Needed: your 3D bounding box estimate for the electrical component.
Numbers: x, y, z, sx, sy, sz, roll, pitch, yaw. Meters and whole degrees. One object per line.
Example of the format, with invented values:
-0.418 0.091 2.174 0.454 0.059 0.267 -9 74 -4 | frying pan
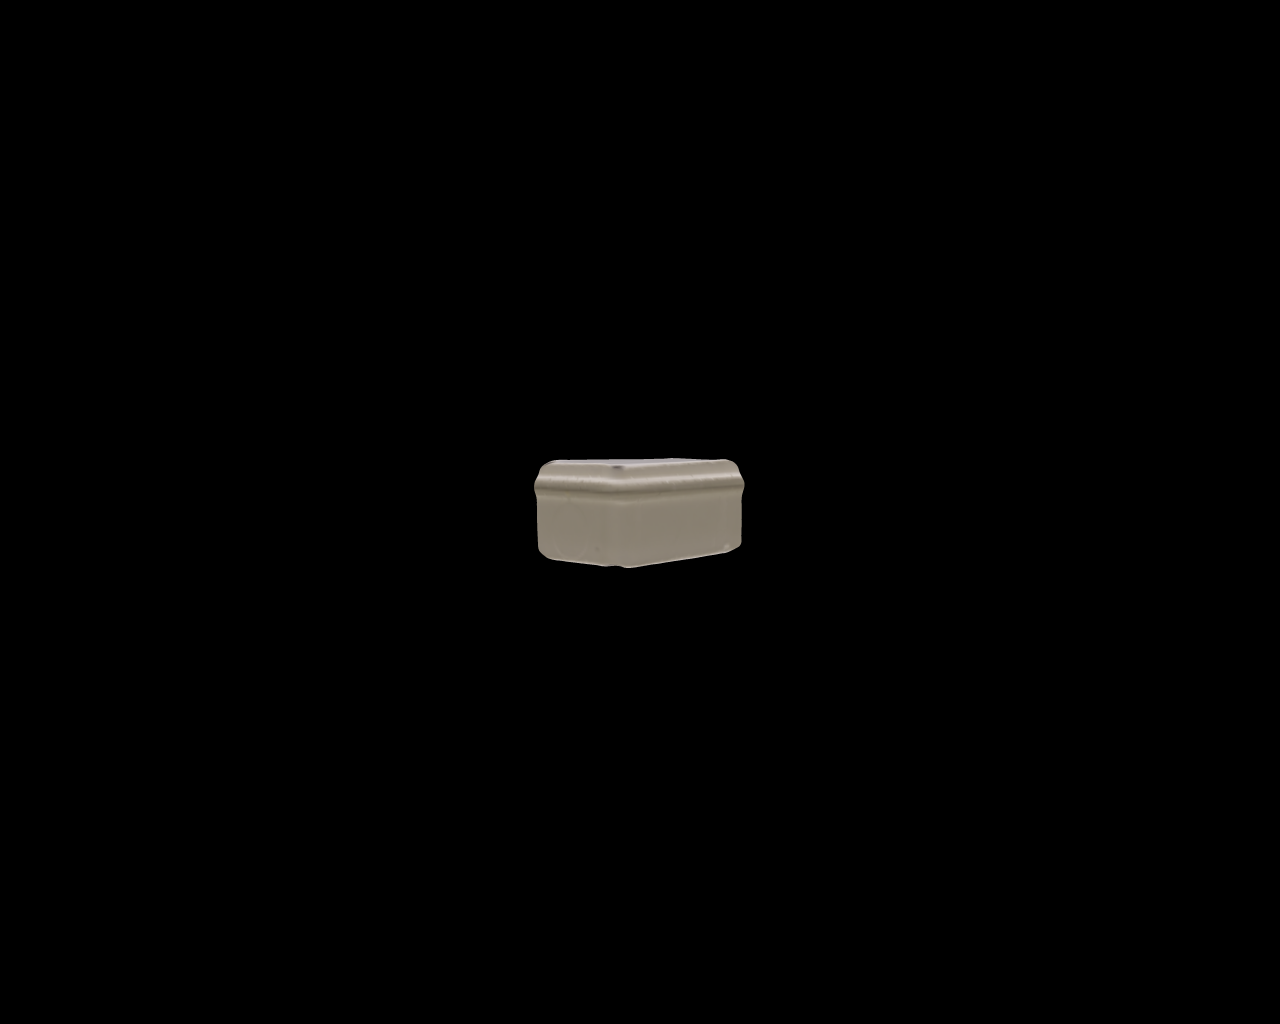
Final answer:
0.001 -0.003 0.650 0.113 0.057 0.078 -4 6 -43 | electrical component
